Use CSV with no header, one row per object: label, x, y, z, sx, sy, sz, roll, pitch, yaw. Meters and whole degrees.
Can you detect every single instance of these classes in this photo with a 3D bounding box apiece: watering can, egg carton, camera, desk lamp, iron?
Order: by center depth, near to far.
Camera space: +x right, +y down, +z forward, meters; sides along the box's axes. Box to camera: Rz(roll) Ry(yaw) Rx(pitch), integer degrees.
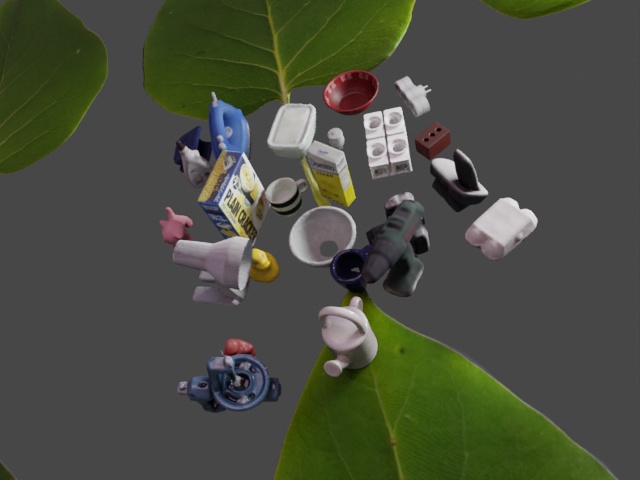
watering can,0.055,0.196,1.182,0.100,0.194,0.173,-11,56,10
egg carton,0.409,-0.024,1.292,0.150,0.069,0.107,-42,57,-11
desk lamp,-0.236,0.071,1.336,0.202,0.214,0.118,2,59,18
camera,0.174,-0.032,1.348,0.136,0.101,0.143,-20,55,4
iron,-0.269,-0.294,1.621,0.118,0.142,0.258,-17,55,6

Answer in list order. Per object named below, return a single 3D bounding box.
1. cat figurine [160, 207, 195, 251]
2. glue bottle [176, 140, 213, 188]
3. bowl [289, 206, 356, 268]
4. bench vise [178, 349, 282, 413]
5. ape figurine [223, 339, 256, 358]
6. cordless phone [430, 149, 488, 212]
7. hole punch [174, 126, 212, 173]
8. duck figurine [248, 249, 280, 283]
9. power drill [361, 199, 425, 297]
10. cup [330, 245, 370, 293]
cat figurine,-0.382,-0.031,1.503,0.067,0.118,0.127,-22,55,2
glue bottle,-0.351,-0.215,1.576,0.078,0.173,0.037,-25,55,0
bowl,0.013,0.005,1.389,0.167,0.075,0.167,-8,57,12
bench vise,-0.203,0.301,1.177,0.207,0.220,0.121,-23,55,2
ape figurine,-0.188,0.252,1.282,0.078,0.092,0.076,-24,55,1
cordless phone,0.319,-0.168,1.340,0.094,0.185,0.147,-36,56,-7
hole punch,-0.379,-0.266,1.667,0.101,0.091,0.108,-5,57,14
duck figurine,-0.153,0.051,1.402,0.104,0.086,0.077,33,72,31
power drill,0.166,0.036,1.242,0.075,0.209,0.230,17,65,25
cup,0.085,0.070,1.314,0.091,0.095,0.118,36,74,32
